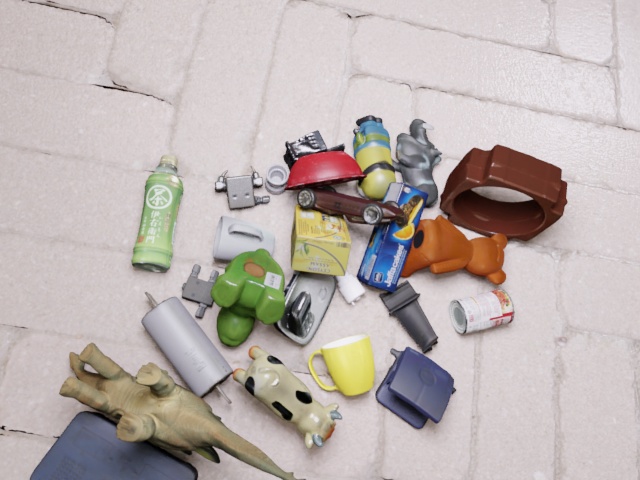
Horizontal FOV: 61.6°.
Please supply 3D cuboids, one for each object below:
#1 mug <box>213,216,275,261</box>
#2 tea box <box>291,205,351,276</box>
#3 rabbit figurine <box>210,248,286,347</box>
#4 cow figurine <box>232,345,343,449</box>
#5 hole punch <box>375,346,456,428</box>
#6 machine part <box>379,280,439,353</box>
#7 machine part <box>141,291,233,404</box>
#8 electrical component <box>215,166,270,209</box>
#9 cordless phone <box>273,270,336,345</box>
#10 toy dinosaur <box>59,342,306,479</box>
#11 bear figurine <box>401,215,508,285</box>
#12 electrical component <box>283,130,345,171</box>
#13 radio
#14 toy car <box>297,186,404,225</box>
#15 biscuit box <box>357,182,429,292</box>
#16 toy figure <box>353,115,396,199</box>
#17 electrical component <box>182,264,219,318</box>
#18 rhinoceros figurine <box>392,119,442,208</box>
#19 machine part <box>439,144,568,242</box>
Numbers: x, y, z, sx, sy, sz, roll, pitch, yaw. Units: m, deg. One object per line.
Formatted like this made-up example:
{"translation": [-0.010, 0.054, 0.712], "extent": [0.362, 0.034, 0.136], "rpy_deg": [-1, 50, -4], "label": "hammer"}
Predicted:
{"translation": [-0.135, -0.002, 0.994], "extent": [0.107, 0.109, 0.081], "rpy_deg": [11, 61, -20], "label": "mug"}
{"translation": [-0.002, -0.003, 0.977], "extent": [0.098, 0.170, 0.068], "rpy_deg": [8, 112, -5], "label": "tea box"}
{"translation": [-0.141, 0.103, 0.937], "extent": [0.121, 0.170, 0.159], "rpy_deg": [17, 33, -17], "label": "rabbit figurine"}
{"translation": [-0.045, 0.267, 0.898], "extent": [0.085, 0.127, 0.194], "rpy_deg": [-49, 111, -17], "label": "cow figurine"}
{"translation": [0.176, 0.260, 0.960], "extent": [0.142, 0.092, 0.116], "rpy_deg": [32, 66, 7], "label": "hole punch"}
{"translation": [0.177, 0.148, 1.023], "extent": [0.084, 0.039, 0.139], "rpy_deg": [-24, 75, -21], "label": "machine part"}
{"translation": [-0.229, 0.184, 0.926], "extent": [0.079, 0.079, 0.243], "rpy_deg": [-36, 80, -18], "label": "machine part"}
{"translation": [-0.155, -0.102, 1.056], "extent": [0.102, 0.045, 0.078], "rpy_deg": [-14, 103, -10], "label": "electrical component"}
{"translation": [-0.025, 0.094, 0.933], "extent": [0.089, 0.184, 0.146], "rpy_deg": [26, 70, 5], "label": "cordless phone"}
{"translation": [-0.229, 0.265, 0.816], "extent": [0.472, 0.198, 0.105], "rpy_deg": [17, 66, 32], "label": "toy dinosaur"}
{"translation": [0.261, 0.024, 1.052], "extent": [0.196, 0.132, 0.120], "rpy_deg": [14, 70, -23], "label": "bear figurine"}
{"translation": [-0.011, -0.183, 1.086], "extent": [0.119, 0.074, 0.048], "rpy_deg": [-24, 77, -11], "label": "electrical component"}
{"translation": [-0.317, 0.376, 0.853], "extent": [0.230, 0.073, 0.131], "rpy_deg": [29, 69, 0], "label": "radio"}
{"translation": [0.053, -0.059, 0.977], "extent": [0.202, 0.089, 0.053], "rpy_deg": [17, 103, 28], "label": "toy car"}
{"translation": [0.137, -0.005, 1.020], "extent": [0.063, 0.059, 0.202], "rpy_deg": [19, 90, -19], "label": "biscuit box"}
{"translation": [0.108, -0.168, 1.091], "extent": [0.082, 0.089, 0.180], "rpy_deg": [0, 74, -4], "label": "toy figure"}
{"translation": [-0.223, 0.094, 0.988], "extent": [0.063, 0.021, 0.094], "rpy_deg": [17, 71, -2], "label": "electrical component"}
{"translation": [0.203, -0.161, 1.112], "extent": [0.112, 0.073, 0.190], "rpy_deg": [-1, 72, -8], "label": "rhinoceros figurine"}
{"translation": [0.351, -0.087, 1.041], "extent": [0.201, 0.201, 0.087], "rpy_deg": [20, 67, -1], "label": "machine part"}
